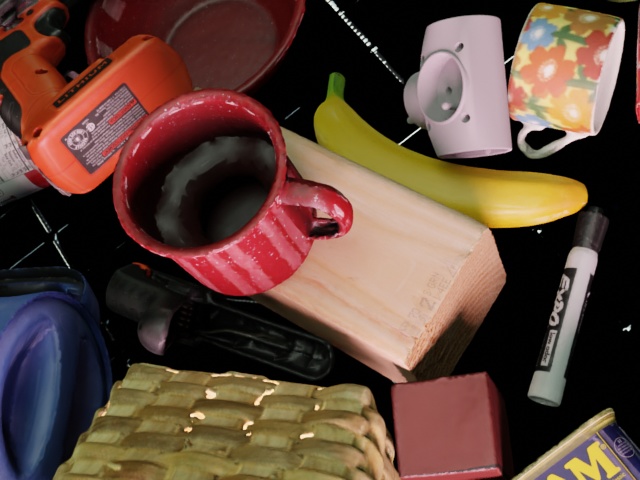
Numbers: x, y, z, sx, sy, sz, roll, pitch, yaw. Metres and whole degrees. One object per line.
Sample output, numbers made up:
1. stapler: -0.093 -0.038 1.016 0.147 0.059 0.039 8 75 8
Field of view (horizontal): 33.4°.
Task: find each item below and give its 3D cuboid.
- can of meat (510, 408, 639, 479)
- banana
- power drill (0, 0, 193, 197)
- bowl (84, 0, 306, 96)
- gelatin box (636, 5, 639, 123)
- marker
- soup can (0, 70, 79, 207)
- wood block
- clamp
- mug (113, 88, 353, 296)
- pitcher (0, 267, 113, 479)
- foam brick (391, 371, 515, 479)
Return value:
1. can of meat: 0.138 0.152 0.552 0.102 0.057 0.084 -37 66 1
2. banana: 0.065 -0.047 0.666 0.198 0.037 0.069 30 80 25
3. power drill: -0.161 -0.123 0.680 0.184 0.057 0.188 -46 48 -7
4. bowl: -0.079 -0.146 0.741 0.162 0.055 0.162 -6 67 15
5. gelatin box: 0.237 -0.109 0.641 0.089 0.030 0.073 1 69 18
6. marker: 0.145 0.036 0.617 0.020 0.020 0.121 13 73 22
7. soup can: -0.204 -0.067 0.742 0.102 0.068 0.068 -22 64 8
8. wood block: -0.004 0.000 0.639 0.206 0.090 0.090 28 79 26
9. clamp: -0.084 0.043 0.627 0.172 0.120 0.039 15 85 47
10. mug: -0.038 -0.019 0.559 0.117 0.081 0.093 4 70 19
11. pitcher: -0.259 0.092 0.670 0.243 0.149 0.145 -1 90 20
12. foam brick: 0.073 0.107 0.578 0.053 0.078 0.051 -9 68 14
